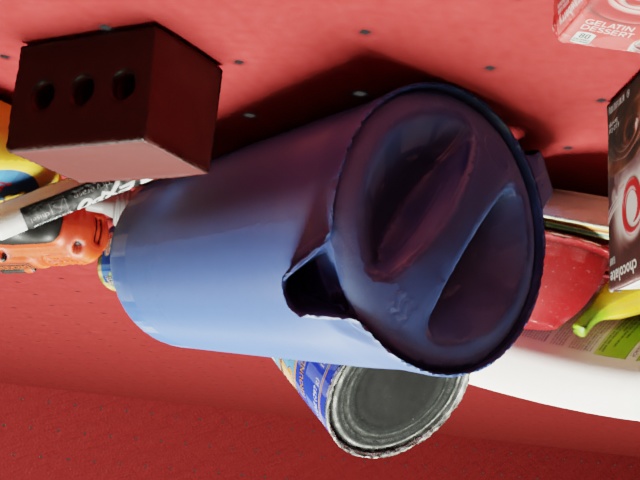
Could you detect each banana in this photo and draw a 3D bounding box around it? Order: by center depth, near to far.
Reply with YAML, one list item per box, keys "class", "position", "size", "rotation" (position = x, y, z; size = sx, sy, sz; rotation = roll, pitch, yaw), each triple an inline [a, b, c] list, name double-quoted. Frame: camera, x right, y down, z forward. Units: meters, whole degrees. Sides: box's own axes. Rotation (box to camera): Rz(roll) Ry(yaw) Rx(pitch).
- class: "banana"
  position: [0.265, 0.027, 0.694]
  size: [0.198, 0.069, 0.037]
  rotation: [-14, 129, 29]

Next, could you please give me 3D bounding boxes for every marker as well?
- class: "marker"
  position: [-0.116, -0.031, 0.568]
  size: [0.121, 0.020, 0.020]
  rotation: [-23, 172, -13]

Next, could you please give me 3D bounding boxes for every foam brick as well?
- class: "foam brick"
  position: [-0.092, -0.059, 0.480]
  size: [0.078, 0.053, 0.051]
  rotation: [-3, 164, 27]

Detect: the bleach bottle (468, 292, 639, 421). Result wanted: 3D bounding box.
- class: "bleach bottle"
  position: [0.201, 0.085, 0.751]
  size: [0.251, 0.102, 0.068]
  rotation: [14, 136, 44]

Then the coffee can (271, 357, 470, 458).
- class: "coffee can"
  position: [0.018, 0.058, 0.694]
  size: [0.102, 0.103, 0.140]
  rotation: [14, -161, -35]

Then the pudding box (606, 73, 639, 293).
- class: "pudding box"
  position: [0.151, -0.030, 0.433]
  size: [0.039, 0.090, 0.113]
  rotation: [4, 167, -1]

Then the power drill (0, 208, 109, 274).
- class: "power drill"
  position: [-0.261, -0.019, 0.705]
  size: [0.185, 0.057, 0.187]
  rotation: [-4, 167, 21]

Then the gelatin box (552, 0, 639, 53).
- class: "gelatin box"
  position: [0.129, -0.084, 0.341]
  size: [0.089, 0.030, 0.073]
  rotation: [6, 165, -8]

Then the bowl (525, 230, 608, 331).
- class: "bowl"
  position: [0.118, 0.028, 0.725]
  size: [0.162, 0.055, 0.162]
  rotation: [9, 173, 1]

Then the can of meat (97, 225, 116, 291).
- class: "can of meat"
  position: [-0.103, 0.017, 0.798]
  size: [0.084, 0.057, 0.101]
  rotation: [-4, 164, 43]

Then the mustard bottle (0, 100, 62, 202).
- class: "mustard bottle"
  position: [-0.194, -0.045, 0.560]
  size: [0.096, 0.058, 0.191]
  rotation: [-14, 162, 18]

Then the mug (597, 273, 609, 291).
- class: "mug"
  position: [0.226, 0.077, 0.873]
  size: [0.117, 0.081, 0.093]
  rotation: [12, 165, -27]

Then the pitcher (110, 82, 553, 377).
- class: "pitcher"
  position: [-0.004, 0.001, 0.574]
  size: [0.149, 0.145, 0.243]
  rotation: [28, 159, -32]
